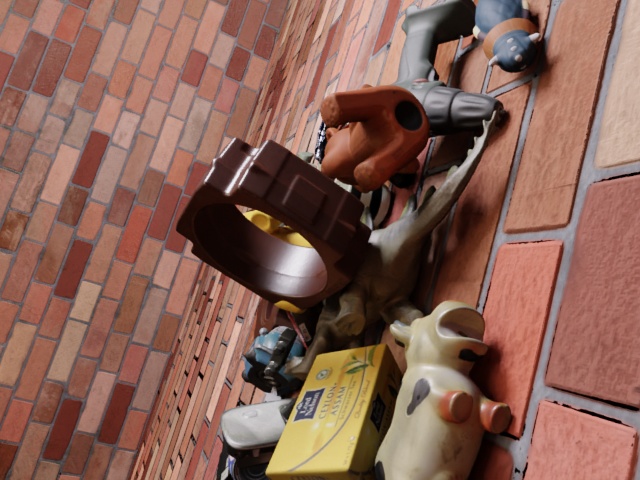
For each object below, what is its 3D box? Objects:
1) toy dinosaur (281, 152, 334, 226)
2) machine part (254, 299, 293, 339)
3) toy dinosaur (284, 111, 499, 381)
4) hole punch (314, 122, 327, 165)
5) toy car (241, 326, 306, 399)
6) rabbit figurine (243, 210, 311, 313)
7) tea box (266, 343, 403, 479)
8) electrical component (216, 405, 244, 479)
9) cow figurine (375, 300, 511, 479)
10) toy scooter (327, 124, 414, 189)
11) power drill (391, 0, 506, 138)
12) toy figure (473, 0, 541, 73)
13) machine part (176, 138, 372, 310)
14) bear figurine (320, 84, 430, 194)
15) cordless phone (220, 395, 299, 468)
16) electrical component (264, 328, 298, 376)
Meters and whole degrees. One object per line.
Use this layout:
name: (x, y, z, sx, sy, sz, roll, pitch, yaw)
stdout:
toy dinosaur: (-0.049, -0.089, 1.164, 0.405, 0.131, 0.192, -133, 48, -62)
machine part: (-0.084, 0.139, 1.104, 0.179, 0.056, 0.179, -161, 90, -72)
toy dinosaur: (0.071, 0.047, 0.681, 0.471, 0.105, 0.199, -49, 24, 39)
hole punch: (0.050, -0.174, 0.964, 0.092, 0.116, 0.142, 139, 147, -71)
toy car: (-0.069, 0.208, 0.942, 0.103, 0.109, 0.161, -55, -6, -35)
rabbit figurine: (-0.066, 0.007, 0.812, 0.122, 0.173, 0.162, -46, -27, -41)
tea box: (0.024, 0.195, 0.570, 0.098, 0.068, 0.170, -16, 25, 27)
electrical component: (-0.148, 0.400, 1.012, 0.134, 0.058, 0.114, -90, 24, -45)
cow figurine: (0.107, 0.151, 0.502, 0.127, 0.085, 0.195, 11, 82, 66)
toy scooter: (0.070, -0.151, 0.837, 0.184, 0.135, 0.075, -97, 30, -57)
power drill: (0.153, -0.223, 0.716, 0.232, 0.086, 0.207, 2, 68, 41)
toy figure: (0.218, -0.238, 0.621, 0.064, 0.058, 0.154, -51, 28, 42)
machine part: (-0.056, -0.014, 0.641, 0.201, 0.201, 0.087, -40, 20, 54)
bear figurine: (0.043, -0.113, 0.671, 0.132, 0.120, 0.196, -29, 3, -29)
cordless phone: (-0.059, 0.248, 0.741, 0.184, 0.147, 0.089, 115, 147, -57)
electrical component: (-0.059, 0.171, 0.829, 0.094, 0.021, 0.063, -36, -30, -75)
